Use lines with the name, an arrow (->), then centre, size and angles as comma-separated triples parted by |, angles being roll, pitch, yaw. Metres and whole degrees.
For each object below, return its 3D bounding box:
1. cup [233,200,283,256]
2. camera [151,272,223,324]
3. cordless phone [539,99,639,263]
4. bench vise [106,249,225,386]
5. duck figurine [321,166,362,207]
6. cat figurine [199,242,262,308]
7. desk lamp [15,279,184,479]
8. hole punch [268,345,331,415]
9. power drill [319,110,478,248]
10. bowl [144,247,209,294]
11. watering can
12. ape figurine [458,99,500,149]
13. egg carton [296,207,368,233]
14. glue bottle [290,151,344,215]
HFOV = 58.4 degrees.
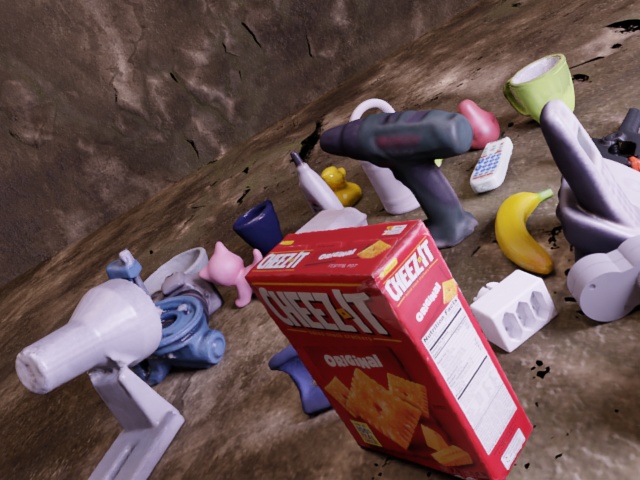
cup -> -0.110, -0.021, 1.159 | 0.091, 0.095, 0.118 | -18, 24, 33
camera -> -0.253, 0.125, 1.019 | 0.143, 0.101, 0.136 | -33, 20, -3
cordless phone -> 0.279, -0.075, 0.583 | 0.094, 0.185, 0.148 | -18, 24, 33
bench vise -> -0.276, 0.126, 0.876 | 0.207, 0.220, 0.121 | -26, 21, 16
duck figurine -> 0.031, -0.105, 1.165 | 0.077, 0.086, 0.105 | -12, 28, 43
cat figurine -> -0.142, 0.053, 1.000 | 0.127, 0.118, 0.067 | -20, 23, 31
desk lamp -> -0.275, 0.183, 0.748 | 0.117, 0.214, 0.203 | -20, 23, 29
hole punch -> 0.003, 0.127, 0.653 | 0.108, 0.091, 0.101 | -27, 21, 13
power drill -> 0.124, -0.089, 0.809 | 0.228, 0.209, 0.076 | -11, 29, 45
bowl -> -0.290, 0.092, 1.189 | 0.167, 0.075, 0.167 | -28, 20, 12
watering can -> 0.111, -0.149, 0.991 | 0.101, 0.194, 0.172 | -44, 23, -29
ape figurine -> 0.282, -0.215, 1.046 | 0.077, 0.092, 0.076 | -28, 20, 10
egg carton -> 0.009, 0.003, 0.966 | 0.150, 0.069, 0.107 | -42, 22, -26
glue bottle -> -0.007, -0.089, 1.055 | 0.037, 0.173, 0.078 | -40, 22, -21
